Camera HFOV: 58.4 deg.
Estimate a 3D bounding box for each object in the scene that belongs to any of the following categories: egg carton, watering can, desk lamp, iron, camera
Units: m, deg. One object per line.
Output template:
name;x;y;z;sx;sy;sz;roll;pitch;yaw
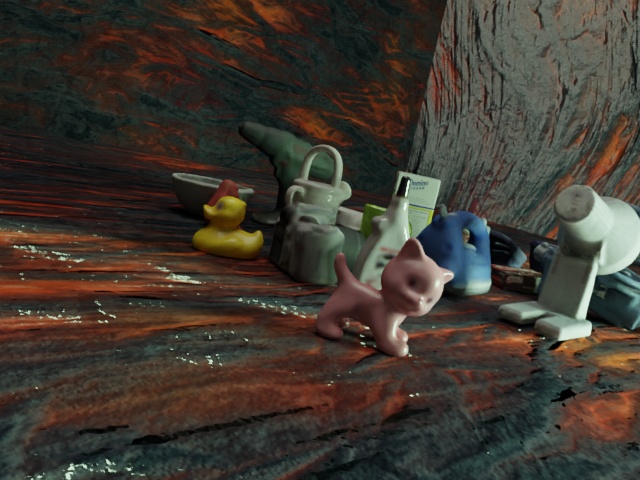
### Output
egg carton;0.050;-0.033;1.251;0.149;0.069;0.108;18;10;33
watering can;-0.004;-0.092;1.142;0.100;0.194;0.173;15;9;14
desk lamp;0.380;0.029;0.848;0.117;0.213;0.204;20;12;42
iron;0.249;0.013;1.003;0.118;0.141;0.259;19;11;37
camera;0.008;0.003;0.856;0.137;0.101;0.142;9;9;-24

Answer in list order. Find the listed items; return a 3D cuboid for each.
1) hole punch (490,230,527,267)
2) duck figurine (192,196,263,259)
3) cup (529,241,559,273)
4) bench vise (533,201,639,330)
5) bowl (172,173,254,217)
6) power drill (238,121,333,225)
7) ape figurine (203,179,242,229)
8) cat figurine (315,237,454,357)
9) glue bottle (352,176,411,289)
hole punch;0.416;0.026;1.331;0.101;0.091;0.108;6;11;-35
duck figurine;-0.133;-0.021;0.860;0.104;0.086;0.077;12;9;-5
cup;0.491;0.060;1.205;0.092;0.095;0.117;5;12;-42
bench vise;0.480;0.025;0.998;0.206;0.220;0.122;16;9;24
bowl;-0.224;-0.085;1.172;0.167;0.075;0.167;12;9;-2
power drill;-0.085;-0.136;1.256;0.230;0.208;0.075;9;9;-24
ape figurine;-0.176;-0.067;1.073;0.076;0.092;0.077;10;9;-17
cat figurine;0.069;0.050;0.587;0.127;0.118;0.067;13;9;6
glue bottle;0.091;0.001;0.749;0.078;0.173;0.037;10;9;-17
